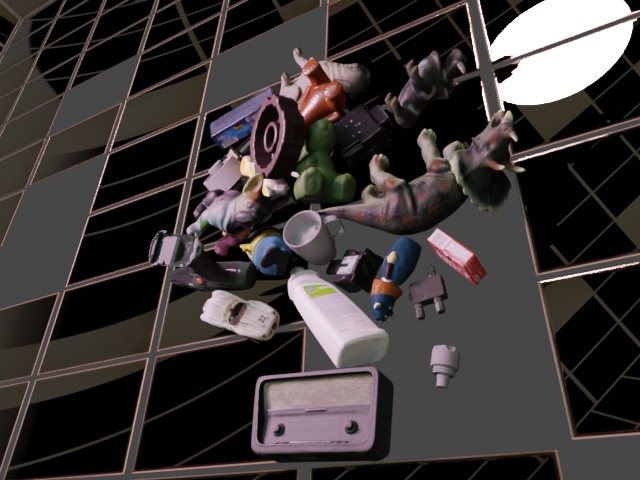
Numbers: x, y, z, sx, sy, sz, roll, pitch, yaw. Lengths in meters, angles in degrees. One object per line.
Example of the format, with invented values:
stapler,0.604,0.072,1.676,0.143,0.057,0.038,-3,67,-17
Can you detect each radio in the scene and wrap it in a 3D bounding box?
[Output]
radio,0.001,0.286,0.871,0.230,0.073,0.131,-13,54,27

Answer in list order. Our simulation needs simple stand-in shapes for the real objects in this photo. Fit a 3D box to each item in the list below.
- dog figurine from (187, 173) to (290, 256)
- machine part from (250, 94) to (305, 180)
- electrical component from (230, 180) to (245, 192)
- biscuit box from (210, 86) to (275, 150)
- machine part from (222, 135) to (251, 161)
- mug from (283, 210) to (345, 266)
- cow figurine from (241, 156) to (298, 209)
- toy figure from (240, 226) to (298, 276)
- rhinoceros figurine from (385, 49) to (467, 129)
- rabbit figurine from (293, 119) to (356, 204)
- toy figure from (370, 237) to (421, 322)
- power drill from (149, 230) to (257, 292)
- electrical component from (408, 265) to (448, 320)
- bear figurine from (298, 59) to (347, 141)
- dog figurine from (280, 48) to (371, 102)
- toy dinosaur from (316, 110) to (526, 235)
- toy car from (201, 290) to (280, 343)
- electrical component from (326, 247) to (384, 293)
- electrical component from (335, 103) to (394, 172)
dog figurine,-0.162,-0.070,1.120,0.219,0.108,0.192,-33,29,30
machine part,-0.090,-0.213,1.131,0.179,0.056,0.179,-15,73,60
electrical component,-0.180,-0.092,1.263,0.078,0.045,0.102,-45,47,-3
biscuit box,-0.195,-0.318,1.415,0.203,0.059,0.063,-26,50,15
machine part,-0.190,-0.242,1.378,0.139,0.039,0.084,-48,39,-1
mug,-0.002,-0.003,1.046,0.109,0.107,0.081,-32,50,5
cow figurine,-0.116,-0.136,1.218,0.167,0.098,0.068,56,139,37
toy figure,-0.096,0.022,1.078,0.089,0.082,0.180,-37,14,-9
rhinoceros figurine,0.222,-0.318,1.114,0.190,0.112,0.073,-49,17,13
rabbit figurine,0.005,-0.163,1.133,0.159,0.121,0.170,175,100,-73
toy figure,0.128,0.070,0.942,0.154,0.064,0.058,-62,13,-11
power drill,-0.262,0.056,1.109,0.232,0.207,0.086,2,62,21
electrical component,0.183,0.088,0.920,0.063,0.021,0.094,-20,51,21
bear figurine,-0.037,-0.283,1.209,0.196,0.131,0.120,-39,68,4
dog figurine,0.013,-0.357,1.292,0.191,0.121,0.172,29,112,25
toy dinosaur,0.181,-0.080,0.979,0.405,0.131,0.192,-33,47,19
toy car,-0.165,0.151,1.082,0.202,0.056,0.073,10,67,37
electrical component,0.059,0.059,0.998,0.119,0.047,0.075,-18,43,61
electrical component,0.092,-0.232,1.173,0.134,0.058,0.115,-37,49,8
